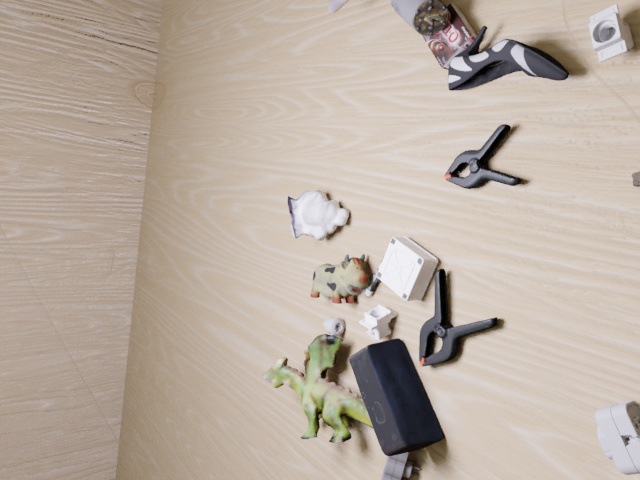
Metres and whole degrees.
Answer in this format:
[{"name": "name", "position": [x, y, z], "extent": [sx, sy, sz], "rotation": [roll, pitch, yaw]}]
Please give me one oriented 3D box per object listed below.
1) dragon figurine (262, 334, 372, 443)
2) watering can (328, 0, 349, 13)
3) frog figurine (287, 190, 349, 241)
[{"name": "dragon figurine", "position": [0.026, 0.357, 1.279], "extent": [0.408, 0.122, 0.244], "rotation": [-12, 82, 33]}, {"name": "watering can", "position": [0.169, -0.655, 1.183], "extent": [0.345, 0.103, 0.228], "rotation": [-55, 44, 9]}, {"name": "frog figurine", "position": [0.004, -0.070, 1.389], "extent": [0.159, 0.121, 0.139], "rotation": [-7, 70, 15]}]
